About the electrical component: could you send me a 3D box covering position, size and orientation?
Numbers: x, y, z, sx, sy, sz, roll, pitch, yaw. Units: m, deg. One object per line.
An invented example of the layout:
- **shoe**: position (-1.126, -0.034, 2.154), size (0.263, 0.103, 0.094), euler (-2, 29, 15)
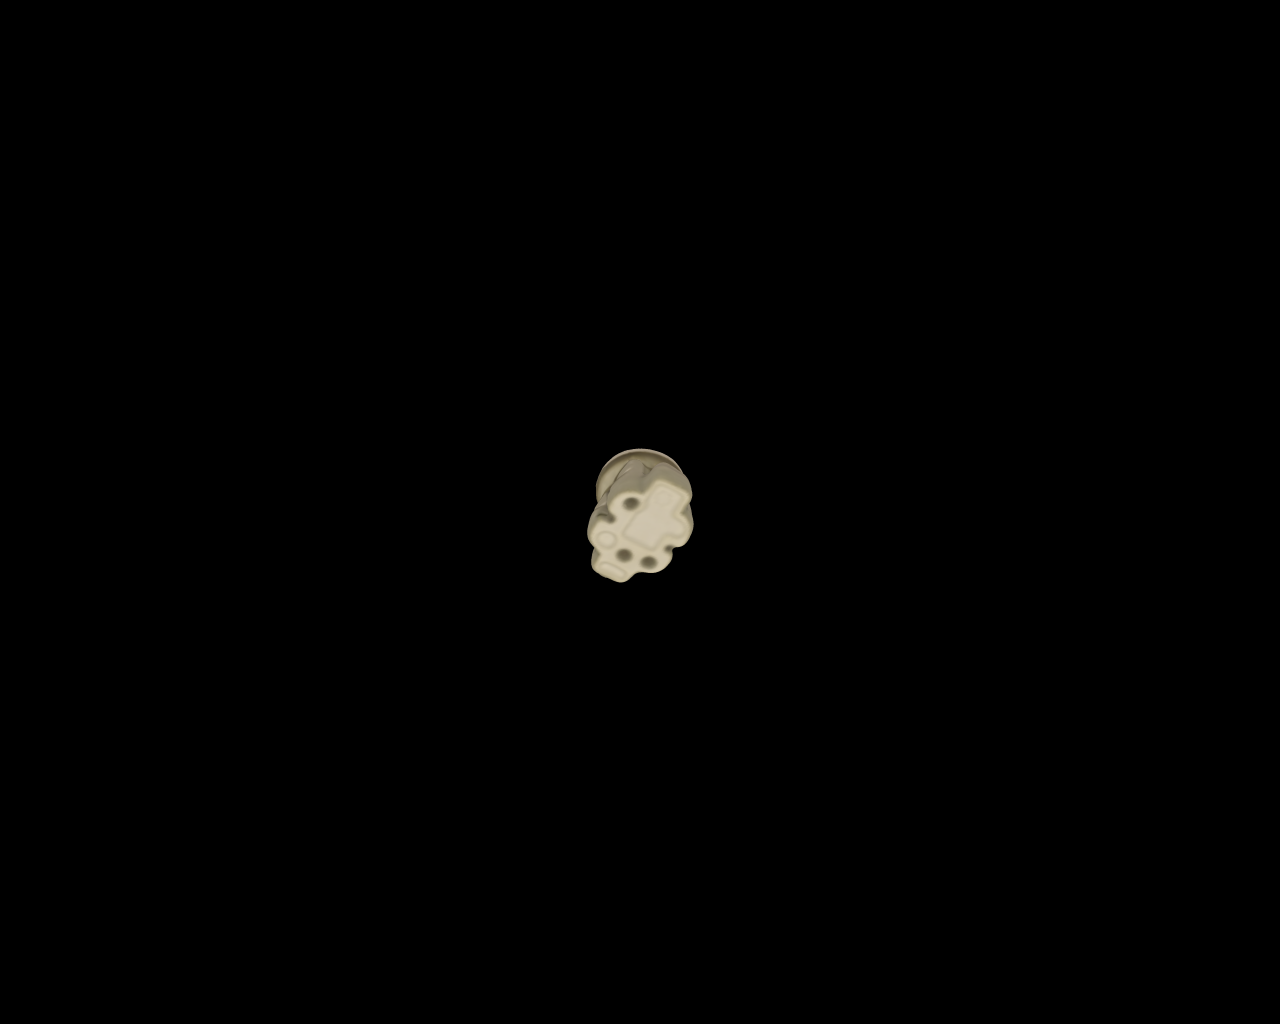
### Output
- **electrical component**: position (0.001, -0.003, 0.650), size (0.058, 0.078, 0.057), euler (28, 28, -16)
